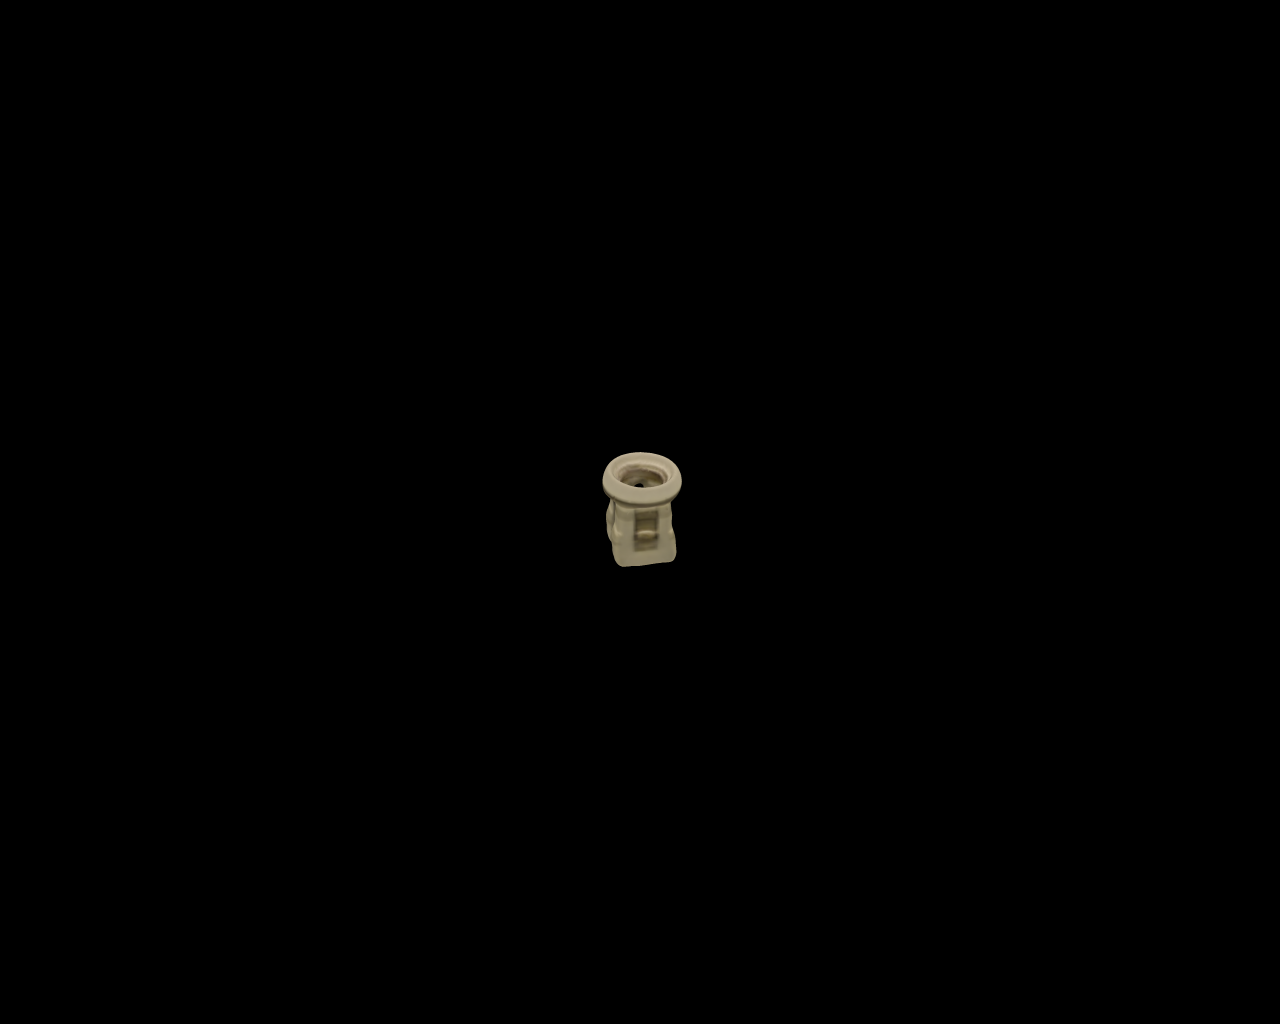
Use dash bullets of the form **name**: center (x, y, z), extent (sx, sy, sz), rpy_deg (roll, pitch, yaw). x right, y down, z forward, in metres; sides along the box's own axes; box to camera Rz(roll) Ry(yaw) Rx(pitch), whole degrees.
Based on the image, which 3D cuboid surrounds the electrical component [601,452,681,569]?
- **electrical component**: center (0.001, -0.003, 0.650), extent (0.048, 0.055, 0.066), rpy_deg (-6, 33, -9)
